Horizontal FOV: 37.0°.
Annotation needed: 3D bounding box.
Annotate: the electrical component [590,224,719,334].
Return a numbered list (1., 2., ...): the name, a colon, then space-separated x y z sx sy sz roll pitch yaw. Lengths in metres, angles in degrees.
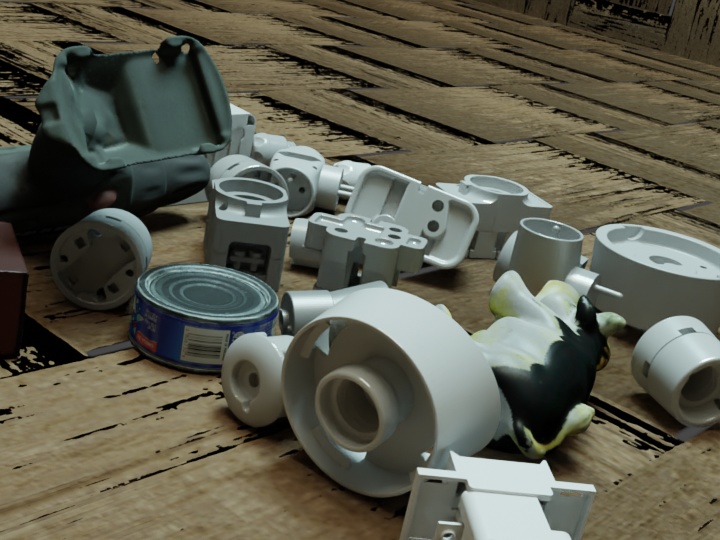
1. electrical component: 0.219 0.013 0.790 0.108 0.060 0.108 10 20 -4

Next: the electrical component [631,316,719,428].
1. electrical component: 0.202 0.063 0.658 0.055 0.055 0.047 4 25 -18

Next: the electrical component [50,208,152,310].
1. electrical component: -0.157 -0.009 0.661 0.055 0.055 0.047 10 16 -3

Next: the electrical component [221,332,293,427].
1. electrical component: -0.038 0.055 0.566 0.048 0.048 0.062 27 18 36

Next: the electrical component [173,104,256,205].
1. electrical component: -0.149 -0.099 0.873 0.057 0.078 0.113 30 27 35

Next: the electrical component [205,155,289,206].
1. electrical component: -0.090 -0.060 0.834 0.055 0.055 0.047 0 19 -28

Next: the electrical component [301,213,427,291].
1. electrical component: 0.000 0.000 0.714 0.078 0.057 0.058 14 20 8

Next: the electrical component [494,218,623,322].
1. electrical component: 0.136 0.014 0.721 0.079 0.077 0.043 21 22 24

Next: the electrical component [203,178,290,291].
1. electrical component: -0.080 -0.030 0.754 0.050 0.055 0.089 7 21 -13

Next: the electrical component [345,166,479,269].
1. electrical component: 0.040 -0.039 0.819 0.095 0.053 0.059 23 2 4

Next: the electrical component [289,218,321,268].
1. electrical component: -0.025 -0.018 0.778 0.046 0.040 0.040 7 20 6

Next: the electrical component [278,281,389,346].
1. electrical component: -0.016 0.029 0.653 0.065 0.044 0.044 -1 23 -19

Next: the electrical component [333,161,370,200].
1. electrical component: 0.005 -0.078 0.961 0.061 0.035 0.035 5 21 -23

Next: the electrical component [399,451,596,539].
1. electrical component: 0.061 0.114 0.462 0.081 0.042 0.063 7 22 -9

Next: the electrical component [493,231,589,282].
1. electrical component: 0.133 0.001 0.802 0.055 0.048 0.066 27 24 18

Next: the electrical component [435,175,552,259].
1. electrical component: 0.107 -0.044 0.892 0.089 0.055 0.050 2 22 -24

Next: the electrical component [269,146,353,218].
1. electrical component: -0.037 -0.072 0.908 0.079 0.043 0.077 12 20 2

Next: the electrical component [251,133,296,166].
1. electrical component: -0.074 -0.107 0.998 0.061 0.035 0.035 4 21 -26

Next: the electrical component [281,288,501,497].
1. electrical component: 0.013 0.058 0.515 0.099 0.099 0.064 23 29 29
